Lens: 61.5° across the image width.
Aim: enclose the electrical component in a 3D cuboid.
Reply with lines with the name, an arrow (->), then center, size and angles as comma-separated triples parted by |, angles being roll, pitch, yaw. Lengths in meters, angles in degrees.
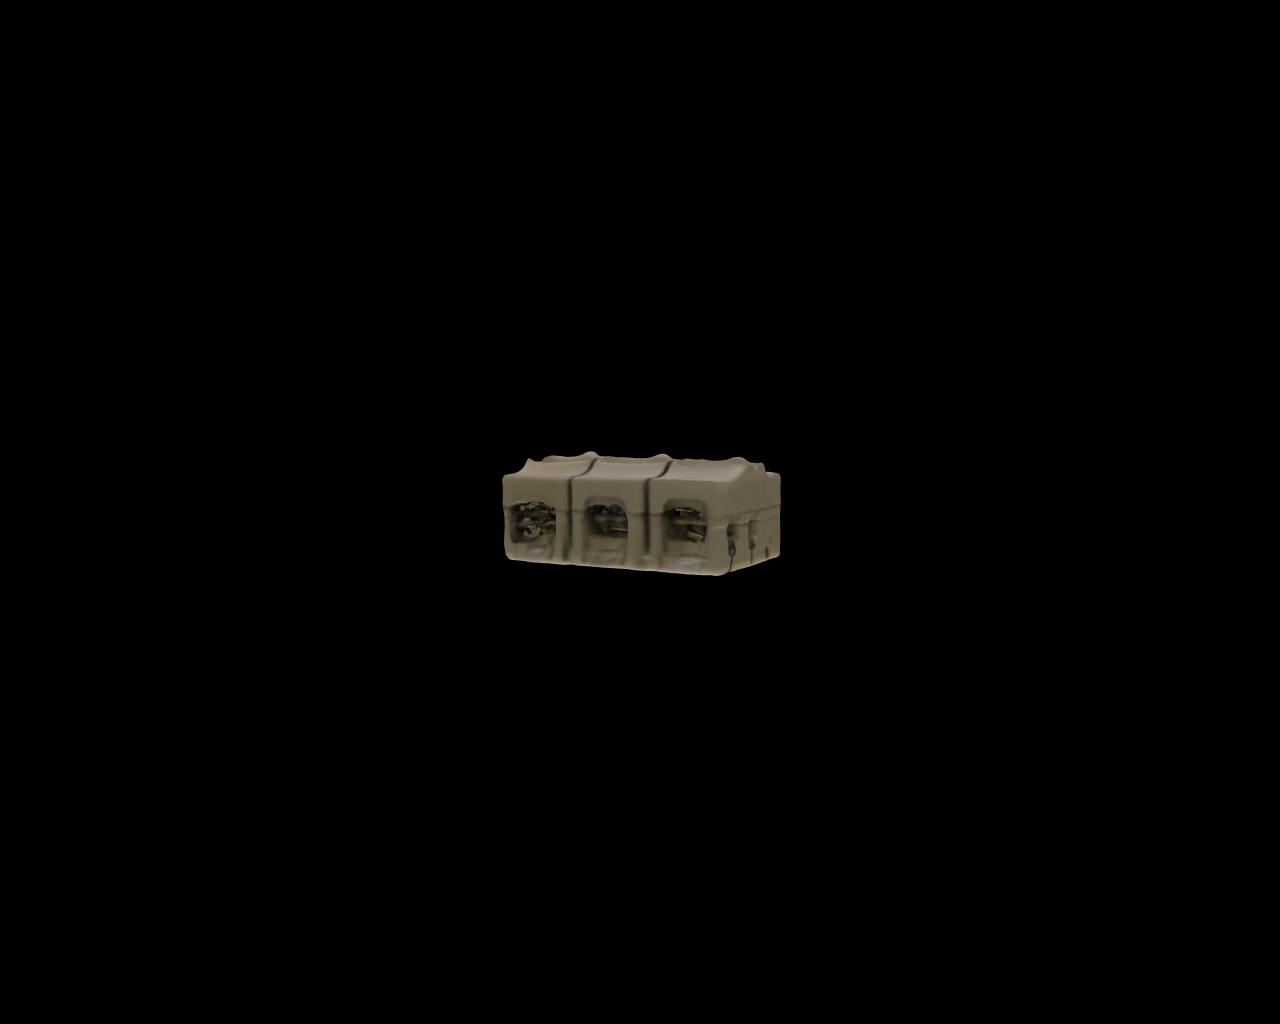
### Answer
electrical component -> 0.001, -0.003, 0.650 | 0.150, 0.061, 0.089 | 4, 8, 29
